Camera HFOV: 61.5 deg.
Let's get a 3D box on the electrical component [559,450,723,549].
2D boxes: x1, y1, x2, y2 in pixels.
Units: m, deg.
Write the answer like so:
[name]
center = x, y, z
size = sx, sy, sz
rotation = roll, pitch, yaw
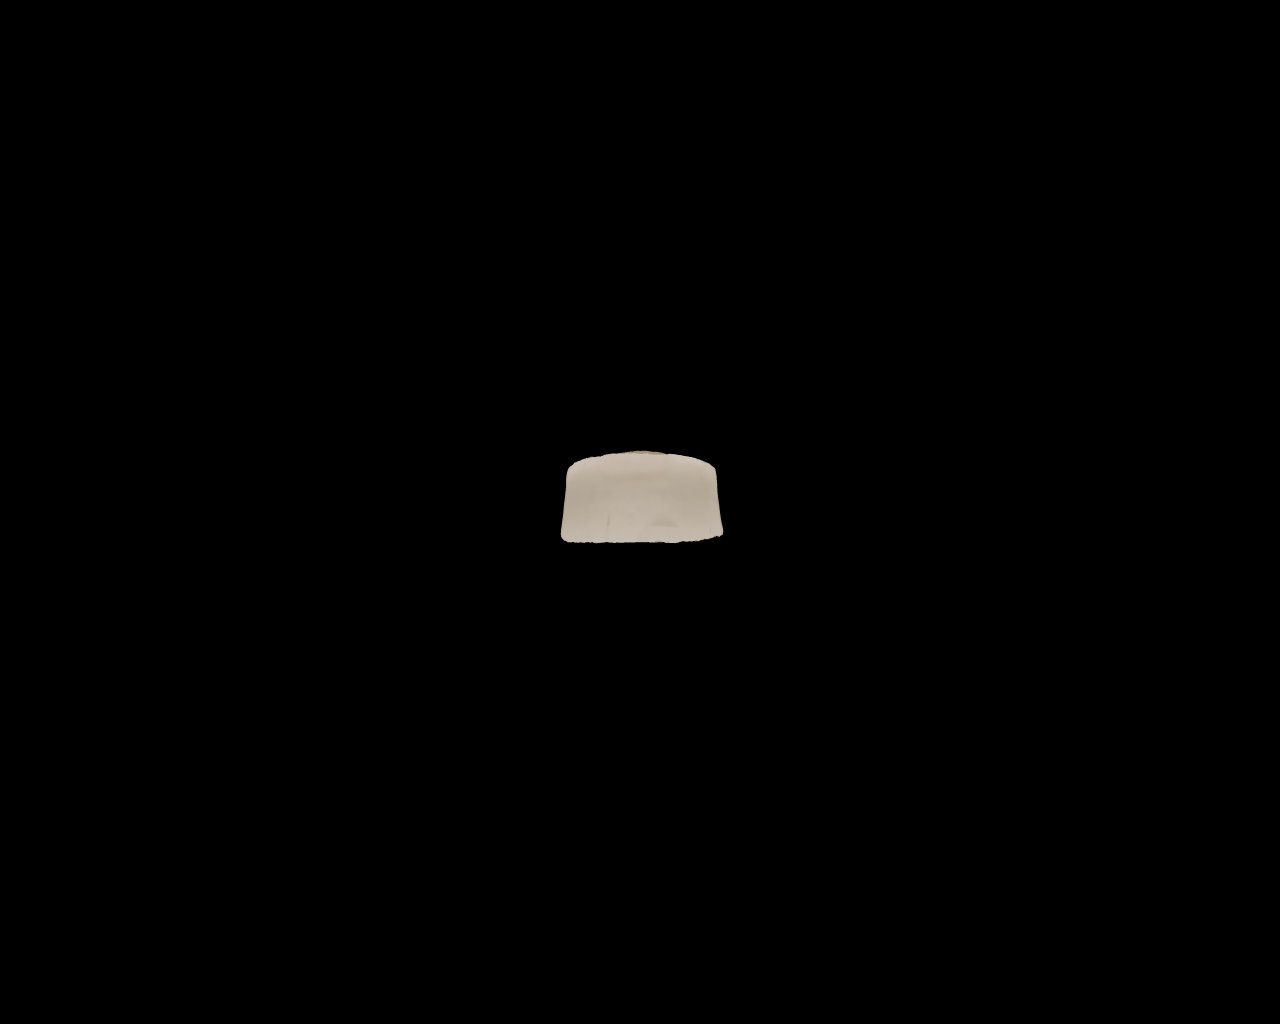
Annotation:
[electrical component]
center = 0.001, -0.003, 0.650
size = 0.099, 0.064, 0.099
rotation = 0, -10, 0
